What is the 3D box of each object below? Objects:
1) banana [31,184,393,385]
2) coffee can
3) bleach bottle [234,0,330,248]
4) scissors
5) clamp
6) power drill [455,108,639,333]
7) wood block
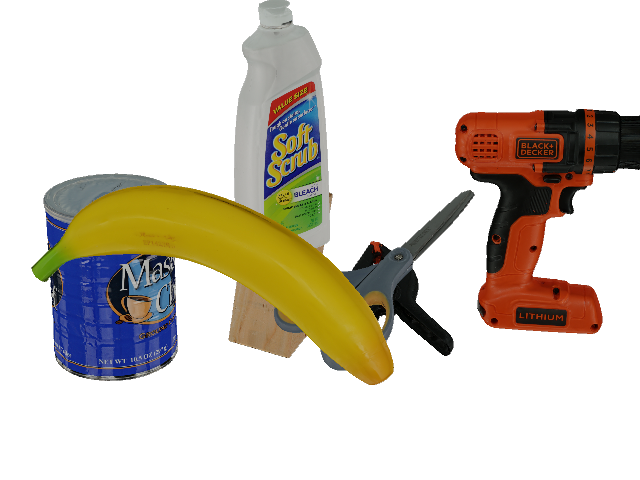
[{"bbox_3d":[-0.049,0.014,0.556,0.198,0.070,0.037,17,11,9],"label":"banana"},{"bbox_3d":[-0.169,0.028,0.870,0.103,0.140,0.103,2,23,-1],"label":"coffee can"},{"bbox_3d":[-0.044,-0.107,1.042,0.102,0.251,0.068,-16,31,-23],"label":"bleach bottle"},{"bbox_3d":[0.037,0.017,0.790,0.096,0.016,0.201,12,45,22],"label":"scissors"},{"bbox_3d":[0.084,0.070,1.190,0.120,0.171,0.039,5,-43,-3],"label":"clamp"},{"bbox_3d":[0.203,-0.018,0.889,0.184,0.188,0.057,3,19,11],"label":"power drill"},{"bbox_3d":[-0.053,0.035,1.404,0.090,0.206,0.090,15,21,12],"label":"wood block"}]
